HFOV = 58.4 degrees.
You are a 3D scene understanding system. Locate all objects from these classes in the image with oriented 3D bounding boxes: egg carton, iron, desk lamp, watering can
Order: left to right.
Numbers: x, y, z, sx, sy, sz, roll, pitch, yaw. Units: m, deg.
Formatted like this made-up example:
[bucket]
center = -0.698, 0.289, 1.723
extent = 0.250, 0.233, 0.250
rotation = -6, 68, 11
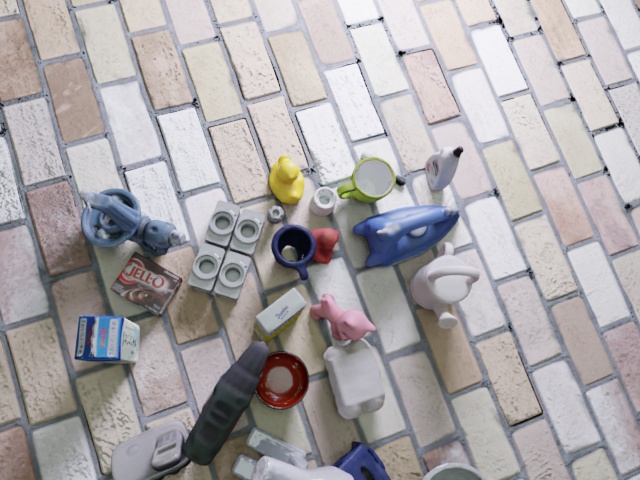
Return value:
[desk lamp]
center = -0.052, 0.437, 1.031
extent = 0.203, 0.213, 0.118
rotation = 27, 74, -2
[egg carton]
center = 0.071, 0.281, 1.164
extent = 0.107, 0.069, 0.150
rotation = -15, 79, -12
[iron]
center = 0.209, -0.034, 1.225
extent = 0.258, 0.141, 0.118
rotation = -20, 80, -13
[watering can]
center = 0.262, 0.091, 1.176
extent = 0.101, 0.194, 0.173
rotation = -14, 79, -12

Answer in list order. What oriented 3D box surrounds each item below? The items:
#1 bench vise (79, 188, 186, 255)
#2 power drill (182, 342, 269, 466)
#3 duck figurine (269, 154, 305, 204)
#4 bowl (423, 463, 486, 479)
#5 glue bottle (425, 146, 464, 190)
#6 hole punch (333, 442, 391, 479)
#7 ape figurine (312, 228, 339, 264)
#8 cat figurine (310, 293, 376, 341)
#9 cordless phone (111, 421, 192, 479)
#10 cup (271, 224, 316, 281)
[bench vise]
center = -0.364, -0.048, 1.096
extent = 0.207, 0.219, 0.121
rotation = -1, 76, -9
[power drill]
center = -0.167, 0.293, 1.050
extent = 0.075, 0.208, 0.230
rotation = 30, 74, -1
[duck figurine]
center = -0.069, -0.134, 1.233
extent = 0.077, 0.086, 0.104
rotation = -14, 79, -12
[bowl]
center = 0.257, 0.524, 1.132
extent = 0.167, 0.074, 0.167
rotation = 2, 76, -8
[glue bottle]
center = 0.276, -0.169, 1.252
extent = 0.037, 0.173, 0.078
rotation = -12, 78, -11
[hole punch]
center = 0.081, 0.461, 1.110
extent = 0.101, 0.091, 0.108
rotation = -37, 84, -15
[ape figurine]
center = 0.011, 0.004, 1.209
extent = 0.078, 0.092, 0.076
rotation = -37, 84, -15
[cat figurine]
center = 0.047, 0.160, 1.164
extent = 0.128, 0.117, 0.067
rotation = 41, 74, 2
[cordless phone]
center = -0.303, 0.390, 1.017
extent = 0.148, 0.185, 0.094
rotation = -24, 81, -13
[cup]
center = -0.053, 0.034, 1.190
extent = 0.092, 0.095, 0.118
rotation = -19, 80, -13
